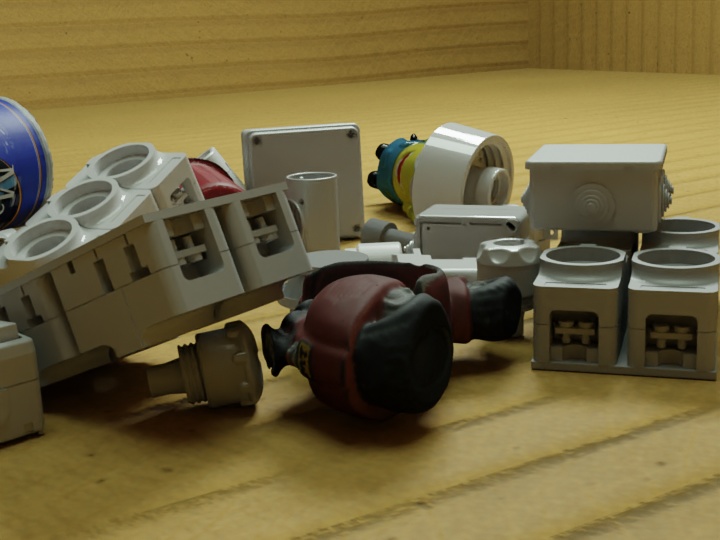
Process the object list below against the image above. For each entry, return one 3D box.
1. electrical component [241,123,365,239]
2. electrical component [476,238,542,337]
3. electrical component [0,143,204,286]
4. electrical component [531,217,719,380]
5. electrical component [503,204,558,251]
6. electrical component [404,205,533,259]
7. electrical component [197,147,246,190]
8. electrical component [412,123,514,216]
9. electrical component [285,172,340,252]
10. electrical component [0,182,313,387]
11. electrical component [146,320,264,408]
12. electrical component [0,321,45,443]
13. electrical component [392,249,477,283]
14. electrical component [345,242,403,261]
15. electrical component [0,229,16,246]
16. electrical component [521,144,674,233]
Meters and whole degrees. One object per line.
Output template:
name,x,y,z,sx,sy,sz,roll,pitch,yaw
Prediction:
electrical component,-0.055,-0.083,1.027,0.109,0.108,0.056,-6,11,-13
electrical component,0.098,0.012,0.703,0.043,0.062,0.043,-2,14,1
electrical component,-0.193,-0.028,0.796,0.089,0.061,0.150,3,39,28
electrical component,0.179,0.009,0.704,0.105,0.060,0.186,2,14,18
electrical component,0.134,-0.033,0.920,0.066,0.048,0.055,4,8,25
electrical component,0.083,-0.017,0.825,0.096,0.061,0.061,3,14,20
electrical component,-0.154,-0.060,0.992,0.095,0.059,0.053,-38,15,2
electrical component,0.102,-0.077,0.986,0.060,0.108,0.108,15,21,33
electrical component,-0.050,-0.046,0.936,0.044,0.077,0.079,-10,16,-31
electrical component,-0.129,0.016,0.613,0.186,0.060,0.105,-21,-1,40
electrical component,-0.086,0.056,0.597,0.062,0.048,0.048,-11,15,-9
electrical component,-0.222,0.056,0.580,0.062,0.061,0.096,-15,18,-41
electrical component,0.054,0.014,0.749,0.064,0.042,0.081,1,14,-1
electrical component,0.000,0.000,0.817,0.078,0.040,0.040,-3,14,0
electrical component,-0.314,-0.014,0.919,0.077,0.044,0.079,10,18,41
electrical component,0.164,-0.057,0.742,0.100,0.048,0.100,2,14,18
